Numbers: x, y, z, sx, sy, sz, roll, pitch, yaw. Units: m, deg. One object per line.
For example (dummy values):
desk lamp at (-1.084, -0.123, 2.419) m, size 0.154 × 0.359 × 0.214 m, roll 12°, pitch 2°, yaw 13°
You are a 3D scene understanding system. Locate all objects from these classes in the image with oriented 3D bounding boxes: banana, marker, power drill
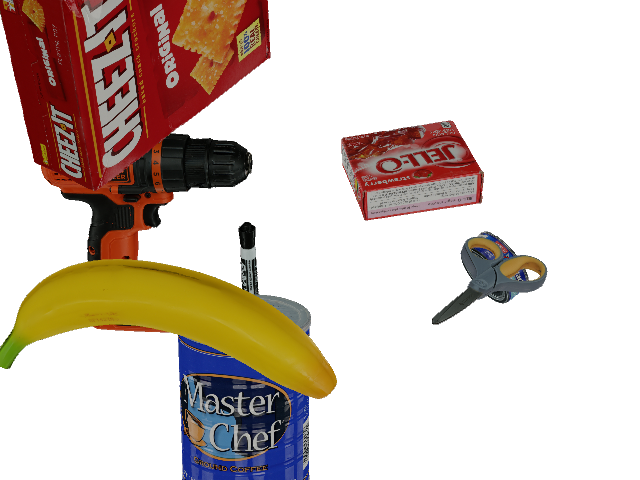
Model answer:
banana at (-0.087, 0.046, 0.608) m, size 0.198 × 0.070 × 0.037 m, roll 6°, pitch 23°, yaw 4°
marker at (-0.080, 0.033, 1.189) m, size 0.020 × 0.121 × 0.020 m, roll -1°, pitch 33°, yaw 0°
power drill at (-0.150, -0.009, 0.959) m, size 0.184 × 0.188 × 0.057 m, roll 3°, pitch 27°, yaw 6°

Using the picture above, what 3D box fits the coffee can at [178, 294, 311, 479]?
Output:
coffee can at (-0.059, 0.124, 0.830) m, size 0.103 × 0.140 × 0.103 m, roll 0°, pitch 16°, yaw 0°

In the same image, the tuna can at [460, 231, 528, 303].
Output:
tuna can at (0.208, 0.033, 1.285) m, size 0.033 × 0.086 × 0.086 m, roll -37°, pitch 11°, yaw -15°

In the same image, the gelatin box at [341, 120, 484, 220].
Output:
gelatin box at (0.065, -0.052, 0.774) m, size 0.089 × 0.030 × 0.073 m, roll -10°, pitch 38°, yaw -6°

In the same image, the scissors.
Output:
scissors at (0.143, 0.035, 1.029) m, size 0.201 × 0.016 × 0.096 m, roll -12°, pitch 38°, yaw -43°

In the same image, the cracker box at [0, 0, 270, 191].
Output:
cracker box at (-0.124, -0.162, 0.782) m, size 0.072 × 0.164 × 0.213 m, roll 25°, pitch 49°, yaw 24°
